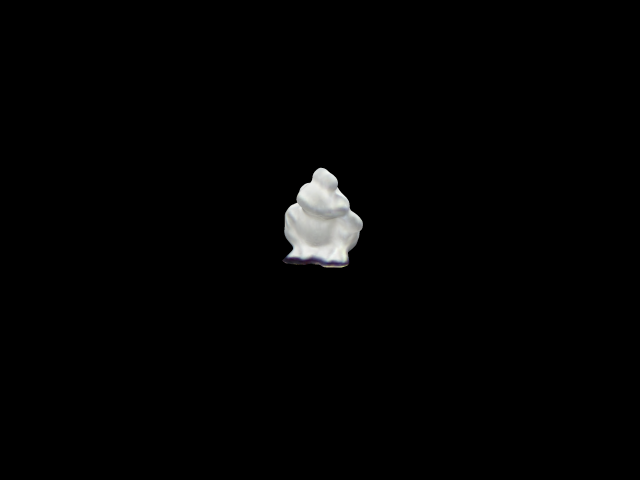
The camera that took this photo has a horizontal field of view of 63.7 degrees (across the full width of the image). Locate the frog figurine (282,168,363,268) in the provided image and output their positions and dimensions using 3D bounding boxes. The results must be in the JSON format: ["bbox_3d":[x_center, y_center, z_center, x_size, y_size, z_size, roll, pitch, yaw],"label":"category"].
[{"bbox_3d":[0.003,-0.043,0.850,0.138,0.157,0.124,12,18,38],"label":"frog figurine"}]
